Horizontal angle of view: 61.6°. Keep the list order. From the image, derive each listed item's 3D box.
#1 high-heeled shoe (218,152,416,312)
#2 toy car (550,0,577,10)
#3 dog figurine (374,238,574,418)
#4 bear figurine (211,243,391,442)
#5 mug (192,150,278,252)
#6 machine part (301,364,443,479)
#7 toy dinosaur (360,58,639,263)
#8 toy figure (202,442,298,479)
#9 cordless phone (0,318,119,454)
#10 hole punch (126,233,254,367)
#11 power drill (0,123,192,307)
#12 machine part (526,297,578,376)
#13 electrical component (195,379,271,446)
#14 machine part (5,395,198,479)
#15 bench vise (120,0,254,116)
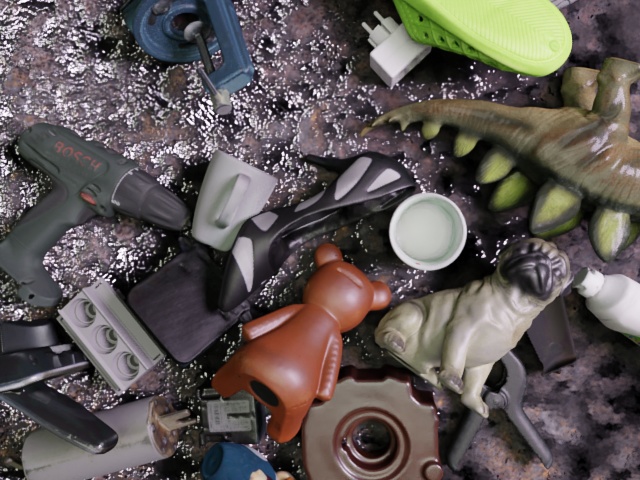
[{"bbox_3d":[-0.001,-0.002,0.612,0.145,0.086,0.248,24,76,22],"label":"high-heeled shoe"},{"bbox_3d":[0.242,-0.307,0.595,0.162,0.109,0.103,29,116,-6],"label":"toy car"},{"bbox_3d":[0.164,0.071,0.602,0.173,0.121,0.190,27,77,37],"label":"dog figurine"},{"bbox_3d":[-0.016,0.107,0.614,0.120,0.132,0.196,36,49,5],"label":"bear figurine"},{"bbox_3d":[-0.104,-0.039,0.626,0.081,0.110,0.107,23,97,-20],"label":"mug"},{"bbox_3d":[0.060,0.235,0.637,0.179,0.056,0.179,0,90,7],"label":"machine part"},{"bbox_3d":[0.286,-0.091,0.587,0.472,0.105,0.198,23,96,9],"label":"toy dinosaur"},{"bbox_3d":[-0.067,0.288,0.633,0.154,0.064,0.058,40,83,-29],"label":"toy figure"},{"bbox_3d":[-0.296,0.175,0.625,0.184,0.146,0.088,31,86,7],"label":"cordless phone"},{"bbox_3d":[-0.158,0.082,0.651,0.116,0.092,0.142,-38,84,-24],"label":"hole punch"},{"bbox_3d":[-0.298,-0.020,0.658,0.232,0.086,0.207,38,98,6],"label":"power drill"},{"bbox_3d":[0.261,0.086,0.623,0.084,0.039,0.138,-14,88,1],"label":"machine part"},{"bbox_3d":[-0.087,0.207,0.656,0.119,0.048,0.074,-1,92,7],"label":"electrical component"},{"bbox_3d":[-0.267,0.248,0.660,0.243,0.079,0.079,-18,89,6],"label":"machine part"},{"bbox_3d":[-0.120,-0.256,0.605,0.224,0.128,0.240,-23,71,13],"label":"bench vise"}]
